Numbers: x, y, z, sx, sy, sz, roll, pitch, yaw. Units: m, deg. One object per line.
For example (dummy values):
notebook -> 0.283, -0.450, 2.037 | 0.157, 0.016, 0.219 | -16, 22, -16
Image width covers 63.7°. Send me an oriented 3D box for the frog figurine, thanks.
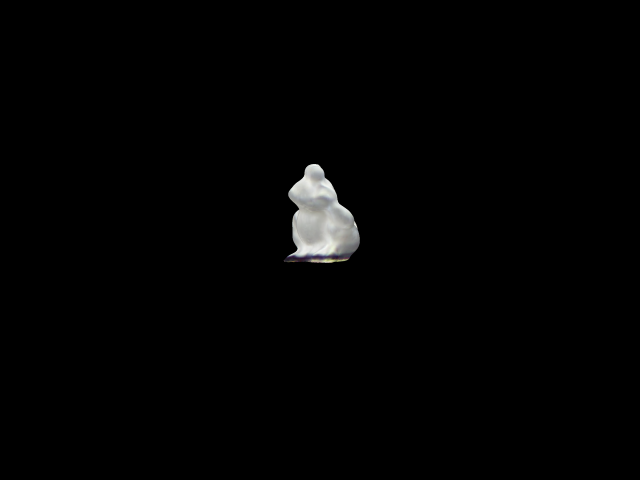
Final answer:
frog figurine -> 0.003, -0.043, 0.850 | 0.123, 0.160, 0.137 | 1, -2, -23
